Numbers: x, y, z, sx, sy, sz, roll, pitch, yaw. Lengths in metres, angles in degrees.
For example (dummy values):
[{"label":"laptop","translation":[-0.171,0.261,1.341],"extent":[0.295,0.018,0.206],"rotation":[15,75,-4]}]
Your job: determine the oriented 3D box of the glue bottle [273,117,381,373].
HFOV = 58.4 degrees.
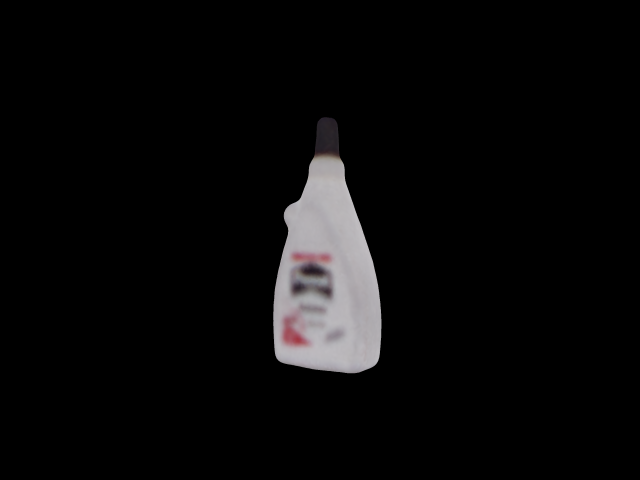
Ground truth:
[{"label":"glue bottle","translation":[0.004,0.001,0.400],"extent":[0.077,0.173,0.037],"rotation":[0,0,32]}]
